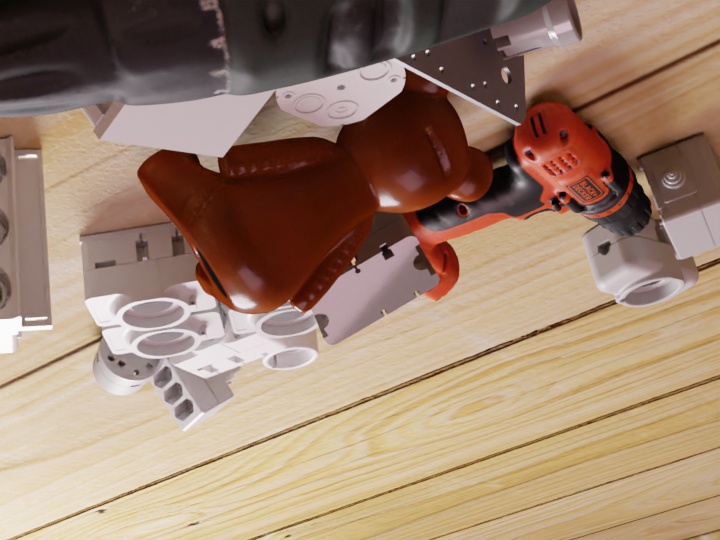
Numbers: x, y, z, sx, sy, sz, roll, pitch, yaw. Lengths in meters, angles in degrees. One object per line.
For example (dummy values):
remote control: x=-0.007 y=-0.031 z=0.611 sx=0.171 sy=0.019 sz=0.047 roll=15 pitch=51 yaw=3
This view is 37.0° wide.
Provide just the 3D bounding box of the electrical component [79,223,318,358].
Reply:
electrical component: x=-0.108 y=0.011 z=0.826 sx=0.186 sy=0.060 sz=0.105 roll=-9 pitch=154 yaw=-4

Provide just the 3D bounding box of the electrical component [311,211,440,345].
electrical component: x=0.000 y=0.000 z=0.749 sx=0.089 sy=0.055 sz=0.050 roll=-30 pitch=127 yaw=3

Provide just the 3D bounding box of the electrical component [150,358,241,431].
electrical component: x=-0.142 y=0.097 z=0.987 sx=0.077 sy=0.065 sz=0.047 roll=-28 pitch=170 yaw=-43

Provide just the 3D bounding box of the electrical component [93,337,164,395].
electrical component: x=-0.201 y=0.077 z=0.929 sx=0.055 sy=0.055 sz=0.047 roll=2 pitch=154 yaw=-26

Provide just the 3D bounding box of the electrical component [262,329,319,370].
electrical component: x=-0.065 y=0.057 z=0.950 sx=0.055 sy=0.047 sz=0.055 roll=-9 pitch=154 yaw=-5

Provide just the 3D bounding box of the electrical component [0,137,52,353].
electrical component: x=-0.233 y=-0.013 z=0.659 sx=0.079 sy=0.121 sz=0.063 roll=-2 pitch=155 yaw=-18

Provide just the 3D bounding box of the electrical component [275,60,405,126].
electrical component: x=-0.015 y=-0.123 z=0.609 sx=0.080 sy=0.051 sz=0.080 roll=-9 pitch=154 yaw=-5

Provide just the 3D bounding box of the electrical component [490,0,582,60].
electrical component: x=0.102 y=-0.145 z=0.627 sx=0.046 sy=0.040 sz=0.040 roll=-15 pitch=154 yaw=21

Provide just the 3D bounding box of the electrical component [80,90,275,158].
electrical component: x=-0.066 y=-0.132 z=0.503 sx=0.150 sy=0.061 sz=0.089 roll=-48 pitch=157 yaw=22

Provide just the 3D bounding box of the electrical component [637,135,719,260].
electrical component: x=0.259 y=-0.059 z=0.834 sx=0.061 sy=0.061 sz=0.096 roll=-21 pitch=152 yaw=18

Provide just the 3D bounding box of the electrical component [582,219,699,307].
electrical component: x=0.246 y=-0.006 z=0.936 sx=0.095 sy=0.059 sz=0.054 roll=10 pitch=147 yaw=-36

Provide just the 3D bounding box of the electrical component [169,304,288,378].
electrical component: x=-0.116 y=0.050 z=0.911 sx=0.089 sy=0.050 sz=0.056 roll=-22 pitch=152 yaw=19
